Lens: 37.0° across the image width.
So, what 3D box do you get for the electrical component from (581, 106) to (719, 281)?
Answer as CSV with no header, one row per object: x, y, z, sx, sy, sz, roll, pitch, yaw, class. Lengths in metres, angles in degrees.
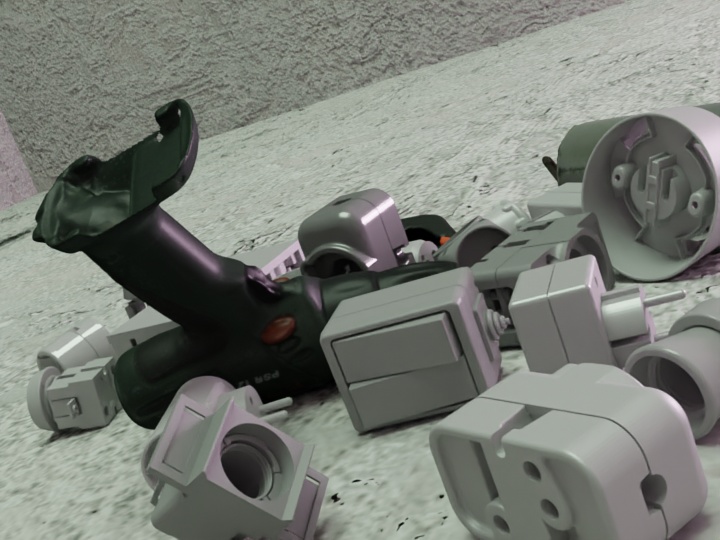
0.188,-0.049,0.659,0.064,0.099,0.099,-21,12,-32,electrical component

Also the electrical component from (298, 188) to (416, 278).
0.000,0.000,0.732,0.054,0.095,0.059,-11,17,34,electrical component

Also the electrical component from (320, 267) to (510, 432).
0.034,0.043,0.584,0.096,0.061,0.061,-16,16,18,electrical component

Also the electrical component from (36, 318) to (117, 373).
-0.225,0.074,0.863,0.055,0.055,0.047,-5,24,47,electrical component

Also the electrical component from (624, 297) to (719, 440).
0.148,0.041,0.464,0.055,0.045,0.045,-29,16,-33,electrical component

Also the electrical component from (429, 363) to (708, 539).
0.081,0.074,0.415,0.059,0.053,0.095,-28,16,-30,electrical component

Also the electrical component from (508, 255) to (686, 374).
0.119,0.029,0.510,0.077,0.065,0.047,-15,14,20,electrical component

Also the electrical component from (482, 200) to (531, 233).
0.095,-0.018,0.779,0.062,0.048,0.048,-30,15,-13,electrical component

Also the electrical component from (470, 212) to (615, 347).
0.113,0.005,0.645,0.056,0.050,0.089,-8,18,41,electrical component

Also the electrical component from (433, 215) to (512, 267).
0.065,0.005,0.716,0.079,0.044,0.077,-42,1,-4,electrical component

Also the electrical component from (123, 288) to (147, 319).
-0.175,0.030,0.954,0.058,0.057,0.078,-13,15,28,electrical component

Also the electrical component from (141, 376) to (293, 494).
-0.076,0.089,0.605,0.079,0.044,0.077,-18,14,9,electrical component

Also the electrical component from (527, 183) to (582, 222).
0.137,-0.024,0.729,0.077,0.047,0.066,-26,15,-21,electrical component

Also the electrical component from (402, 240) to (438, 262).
0.029,0.004,0.786,0.055,0.045,0.045,-11,16,31,electrical component

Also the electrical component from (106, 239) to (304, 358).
-0.101,0.039,0.800,0.089,0.061,0.150,-13,15,27,electrical component

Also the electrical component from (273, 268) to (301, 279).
-0.040,0.030,0.757,0.045,0.055,0.045,-19,13,5,electrical component

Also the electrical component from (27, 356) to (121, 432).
-0.208,0.092,0.786,0.055,0.048,0.066,-10,15,10,electrical component

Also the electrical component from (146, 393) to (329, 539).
-0.060,0.098,0.486,0.064,0.081,0.042,-45,19,39,electrical component
